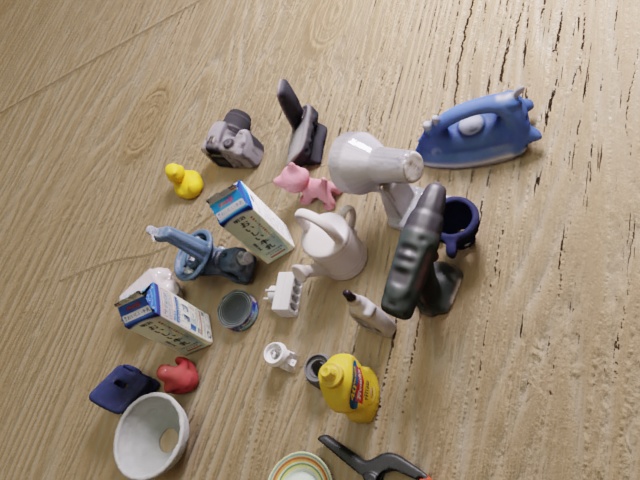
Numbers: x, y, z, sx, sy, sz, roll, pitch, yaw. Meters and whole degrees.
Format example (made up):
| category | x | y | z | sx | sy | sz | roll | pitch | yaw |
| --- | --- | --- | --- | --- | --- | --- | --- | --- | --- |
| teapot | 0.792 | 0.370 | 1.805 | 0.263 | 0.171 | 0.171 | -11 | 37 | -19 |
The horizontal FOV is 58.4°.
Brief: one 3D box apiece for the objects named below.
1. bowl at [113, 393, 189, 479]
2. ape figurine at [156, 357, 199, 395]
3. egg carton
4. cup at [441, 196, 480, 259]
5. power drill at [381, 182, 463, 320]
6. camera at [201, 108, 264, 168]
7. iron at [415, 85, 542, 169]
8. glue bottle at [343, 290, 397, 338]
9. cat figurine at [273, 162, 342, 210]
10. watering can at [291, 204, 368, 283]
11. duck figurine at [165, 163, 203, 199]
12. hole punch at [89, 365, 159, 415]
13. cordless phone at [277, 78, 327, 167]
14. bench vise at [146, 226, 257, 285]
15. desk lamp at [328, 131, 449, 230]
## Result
| category | x | y | z | sx | sy | sz | roll | pitch | yaw |
| --- | --- | --- | --- | --- | --- | --- | --- | --- | --- |
| bowl | -0.320 | 0.393 | 1.136 | 0.167 | 0.075 | 0.167 | -11 | 60 | 21 |
| ape figurine | -0.299 | 0.278 | 1.176 | 0.075 | 0.092 | 0.078 | 29 | 79 | 35 |
| egg carton | -0.388 | 0.135 | 1.310 | 0.150 | 0.070 | 0.107 | -44 | 54 | -1 |
| cup | 0.254 | -0.009 | 1.057 | 0.091 | 0.095 | 0.118 | -3 | 63 | 25 |
| power drill | 0.183 | 0.042 | 0.994 | 0.075 | 0.209 | 0.230 | 15 | 72 | 32 |
| camera | -0.212 | -0.258 | 1.414 | 0.142 | 0.101 | 0.137 | 8 | 68 | 29 |
| iron | 0.290 | -0.223 | 1.125 | 0.257 | 0.142 | 0.118 | -14 | 59 | 19 |
| glue bottle | 0.078 | 0.125 | 1.023 | 0.077 | 0.174 | 0.037 | 20 | 75 | 33 |
| cat figurine | -0.031 | -0.125 | 1.244 | 0.127 | 0.118 | 0.067 | 10 | 69 | 30 |
| watering can | 0.012 | 0.005 | 1.106 | 0.100 | 0.195 | 0.173 | 2 | 65 | 27 |
| duck figurine | -0.348 | -0.155 | 1.435 | 0.077 | 0.086 | 0.104 | -49 | 54 | -5 |
| hole punch | -0.416 | 0.317 | 1.213 | 0.108 | 0.091 | 0.101 | 13 | 70 | 31 |
| cordless phone | -0.063 | -0.259 | 1.289 | 0.094 | 0.186 | 0.147 | -7 | 61 | 23 |
| bench vise | -0.246 | 0.015 | 1.211 | 0.207 | 0.220 | 0.121 | -16 | 58 | 18 |
| desk lamp | 0.140 | -0.111 | 1.094 | 0.202 | 0.214 | 0.118 | 19 | 74 | 32 |
